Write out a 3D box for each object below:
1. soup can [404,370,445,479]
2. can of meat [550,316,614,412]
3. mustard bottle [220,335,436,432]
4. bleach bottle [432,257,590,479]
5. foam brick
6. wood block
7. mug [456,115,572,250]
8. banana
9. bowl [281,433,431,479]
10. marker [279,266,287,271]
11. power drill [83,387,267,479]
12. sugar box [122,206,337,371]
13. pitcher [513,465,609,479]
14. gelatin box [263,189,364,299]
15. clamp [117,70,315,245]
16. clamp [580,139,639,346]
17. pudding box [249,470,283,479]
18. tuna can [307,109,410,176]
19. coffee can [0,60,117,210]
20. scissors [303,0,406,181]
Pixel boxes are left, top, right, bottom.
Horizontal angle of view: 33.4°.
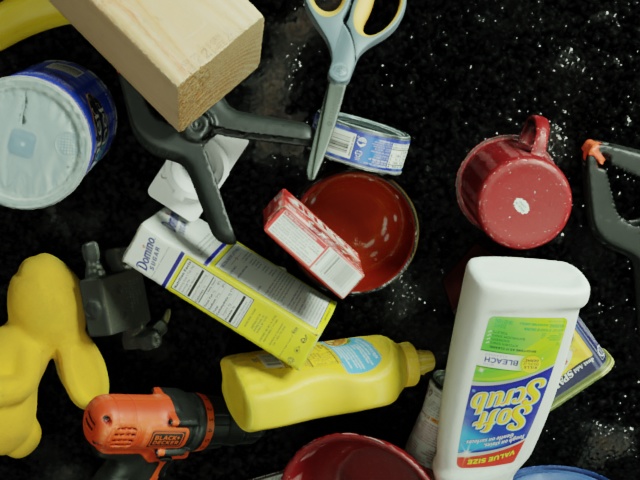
[{"bbox_3d":[0.118,0.180,0.991,0.068,0.068,0.102,17,103,-6],"label":"soup can"},{"bbox_3d":[0.201,0.103,0.979,0.102,0.057,0.084,-36,101,8],"label":"can of meat"},{"bbox_3d":[0.013,0.122,0.953,0.191,0.096,0.058,-8,106,-19],"label":"mustard bottle"},{"bbox_3d":[0.155,0.141,0.910,0.102,0.068,0.251,4,113,-5],"label":"bleach bottle"},{"bbox_3d":[0.148,0.047,0.951,0.053,0.078,0.051,37,104,-11],"label":"foam brick"},{"bbox_3d":[-0.147,-0.197,0.829,0.090,0.091,0.206,-43,82,-15],"label":"wood block"},{"bbox_3d":[0.173,-0.051,0.924,0.093,0.081,0.117,18,104,-6],"label":"mug"},{"bbox_3d":[-0.205,-0.187,0.900,0.197,0.037,0.070,0,105,-2],"label":"banana"},{"bbox_3d":[0.046,0.238,0.961,0.162,0.055,0.162,7,108,23],"label":"bowl"},{"bbox_3d":[-0.043,0.084,0.987,0.020,0.020,0.121,3,104,-2],"label":"marker"},{"bbox_3d":[-0.152,0.218,0.978,0.184,0.057,0.188,10,115,-37],"label":"power drill"},{"bbox_3d":[-0.075,0.037,0.920,0.176,0.093,0.048,30,107,2],"label":"sugar box"},{"bbox_3d":[0.213,0.346,1.016,0.144,0.149,0.243,-7,109,-15],"label":"pitcher"},{"bbox_3d":[-0.006,0.001,0.870,0.089,0.073,0.030,42,98,-10],"label":"gelatin box"},{"bbox_3d":[-0.088,-0.093,0.872,0.120,0.039,0.171,-42,87,-15],"label":"clamp"},{"bbox_3d":[0.314,-0.015,0.960,0.164,0.036,0.210,-35,103,7],"label":"clamp"},{"bbox_3d":[-0.037,0.280,1.028,0.090,0.039,0.113,-17,104,3],"label":"pudding box"},{"bbox_3d":[0.033,-0.084,0.909,0.086,0.086,0.034,15,103,-6],"label":"tuna can"},{"bbox_3d":[-0.227,-0.090,0.872,0.103,0.140,0.103,0,105,-2],"label":"coffee can"},{"bbox_3d":[0.003,-0.151,0.881,0.096,0.016,0.201,29,72,6],"label":"scissors"}]
